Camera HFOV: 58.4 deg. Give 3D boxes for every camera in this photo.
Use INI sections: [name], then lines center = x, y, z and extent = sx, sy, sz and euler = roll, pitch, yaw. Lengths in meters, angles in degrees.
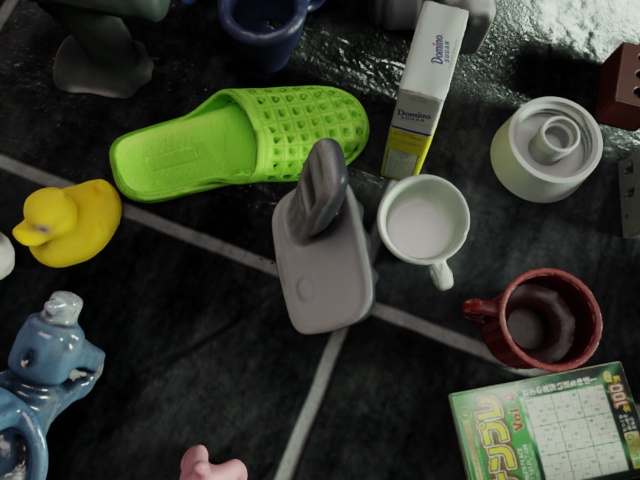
[camera]
center = 0.123, -0.293, 0.640
extent = 0.137, 0.101, 0.143
euler = -3, 74, -2

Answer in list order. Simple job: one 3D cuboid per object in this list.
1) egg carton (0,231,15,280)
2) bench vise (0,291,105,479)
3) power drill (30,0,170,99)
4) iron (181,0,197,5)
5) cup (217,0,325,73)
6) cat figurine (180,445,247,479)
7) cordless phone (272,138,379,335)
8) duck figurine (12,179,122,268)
[egg carton]
center = -0.379, 0.011, 0.557
extent = 0.150, 0.069, 0.107
euler = 29, 76, 7
[bench vise]
center = -0.270, 0.133, 0.448
extent = 0.121, 0.220, 0.207
euler = 6, 74, 0
[power drill]
center = -0.251, -0.225, 0.554
extent = 0.229, 0.208, 0.075
euler = 6, 74, 0
[iron]
center = -0.106, -0.398, 0.641
extent = 0.118, 0.141, 0.258
euler = 1, 74, -1
[cup]
center = -0.047, -0.232, 0.621
extent = 0.118, 0.095, 0.091
euler = -23, 76, -7
[cat figurine]
center = -0.112, 0.243, 0.474
extent = 0.067, 0.118, 0.128
euler = 15, 74, 3
[cordless phone]
center = 0.005, 0.002, 0.510
extent = 0.094, 0.185, 0.147
euler = -13, 75, -5
[duck figurine]
center = -0.251, -0.025, 0.562
extent = 0.105, 0.086, 0.077
euler = -42, 79, -12
